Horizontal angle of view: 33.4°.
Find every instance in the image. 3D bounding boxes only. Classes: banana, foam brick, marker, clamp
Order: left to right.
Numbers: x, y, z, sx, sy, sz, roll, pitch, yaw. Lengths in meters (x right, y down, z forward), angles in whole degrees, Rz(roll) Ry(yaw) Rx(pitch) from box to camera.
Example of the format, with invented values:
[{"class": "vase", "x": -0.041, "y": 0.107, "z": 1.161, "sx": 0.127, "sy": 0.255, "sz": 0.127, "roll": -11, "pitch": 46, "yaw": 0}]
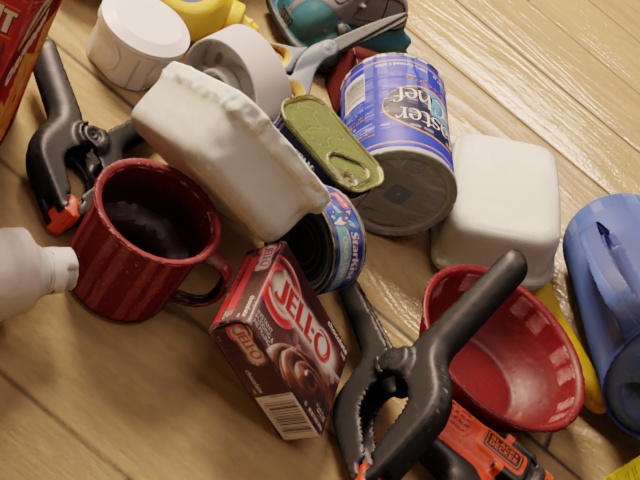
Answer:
[{"class": "clamp", "x": -0.187, "y": -0.080, "z": 0.809, "sx": 0.120, "sy": 0.039, "sz": 0.171, "roll": 31, "pitch": 37, "yaw": -16}, {"class": "foam brick", "x": 0.054, "y": -0.149, "z": 1.057, "sx": 0.078, "sy": 0.053, "sz": 0.051, "roll": 13, "pitch": 46, "yaw": -28}, {"class": "clamp", "x": 0.054, "y": 0.094, "z": 0.796, "sx": 0.036, "sy": 0.165, "sz": 0.209, "roll": 50, "pitch": 52, "yaw": -35}, {"class": "marker", "x": 0.176, "y": 0.097, "z": 0.944, "sx": 0.121, "sy": 0.020, "sz": 0.020, "roll": 46, "pitch": 39, "yaw": 8}, {"class": "banana", "x": 0.214, "y": 0.069, "z": 0.987, "sx": 0.069, "sy": 0.037, "sz": 0.198, "roll": 13, "pitch": 46, "yaw": -29}]

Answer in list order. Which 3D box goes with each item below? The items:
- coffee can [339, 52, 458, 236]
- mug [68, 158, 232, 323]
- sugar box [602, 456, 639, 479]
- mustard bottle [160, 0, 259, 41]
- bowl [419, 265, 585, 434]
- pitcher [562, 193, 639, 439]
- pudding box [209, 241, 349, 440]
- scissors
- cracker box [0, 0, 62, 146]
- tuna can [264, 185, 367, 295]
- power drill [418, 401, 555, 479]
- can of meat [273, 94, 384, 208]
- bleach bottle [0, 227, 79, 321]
[{"class": "coffee can", "x": 0.068, "y": -0.088, "z": 0.970, "sx": 0.102, "sy": 0.103, "sz": 0.140, "roll": 22, "pitch": 42, "yaw": -20}, {"class": "mug", "x": -0.118, "y": 0.009, "z": 0.747, "sx": 0.117, "sy": 0.082, "sz": 0.093, "roll": 28, "pitch": 40, "yaw": -13}, {"class": "sugar box", "x": 0.319, "y": 0.178, "z": 0.854, "sx": 0.093, "sy": 0.176, "sz": 0.048, "roll": 14, "pitch": 45, "yaw": -27}, {"class": "mustard bottle", "x": -0.144, "y": -0.232, "z": 0.977, "sx": 0.191, "sy": 0.058, "sz": 0.096, "roll": 26, "pitch": 36, "yaw": -17}, {"class": "bowl", "x": 0.138, "y": 0.100, "z": 0.882, "sx": 0.162, "sy": 0.055, "sz": 0.162, "roll": 21, "pitch": 42, "yaw": -21}, {"class": "pitcher", "x": 0.289, "y": 0.051, "z": 0.962, "sx": 0.145, "sy": 0.149, "sz": 0.243, "roll": 3, "pitch": 31, "yaw": -3}, {"class": "pudding box", "x": -0.026, "y": 0.072, "z": 0.754, "sx": 0.113, "sy": 0.039, "sz": 0.090, "roll": 63, "pitch": 30, "yaw": -29}, {"class": "scissors", "x": 0.006, "y": -0.160, "z": 1.003, "sx": 0.201, "sy": 0.016, "sz": 0.096, "roll": -12, "pitch": 71, "yaw": -17}, {"class": "cracker box", "x": -0.219, "y": -0.130, "z": 0.695, "sx": 0.072, "sy": 0.214, "sz": 0.164, "roll": 27, "pitch": 40, "yaw": -14}, {"class": "tuna can", "x": -0.006, "y": 0.001, "z": 0.840, "sx": 0.033, "sy": 0.086, "sz": 0.086, "roll": -13, "pitch": 62, "yaw": -42}, {"class": "power drill", "x": 0.118, "y": 0.218, "z": 0.755, "sx": 0.184, "sy": 0.057, "sz": 0.187, "roll": 38, "pitch": 36, "yaw": 4}, {"class": "can of meat", "x": -0.009, "y": -0.055, "z": 0.892, "sx": 0.102, "sy": 0.084, "sz": 0.057, "roll": 50, "pitch": 40, "yaw": 13}, {"class": "bleach bottle", "x": -0.255, "y": 0.020, "z": 0.611, "sx": 0.250, "sy": 0.103, "sz": 0.068, "roll": -4, "pitch": 60, "yaw": -39}]
